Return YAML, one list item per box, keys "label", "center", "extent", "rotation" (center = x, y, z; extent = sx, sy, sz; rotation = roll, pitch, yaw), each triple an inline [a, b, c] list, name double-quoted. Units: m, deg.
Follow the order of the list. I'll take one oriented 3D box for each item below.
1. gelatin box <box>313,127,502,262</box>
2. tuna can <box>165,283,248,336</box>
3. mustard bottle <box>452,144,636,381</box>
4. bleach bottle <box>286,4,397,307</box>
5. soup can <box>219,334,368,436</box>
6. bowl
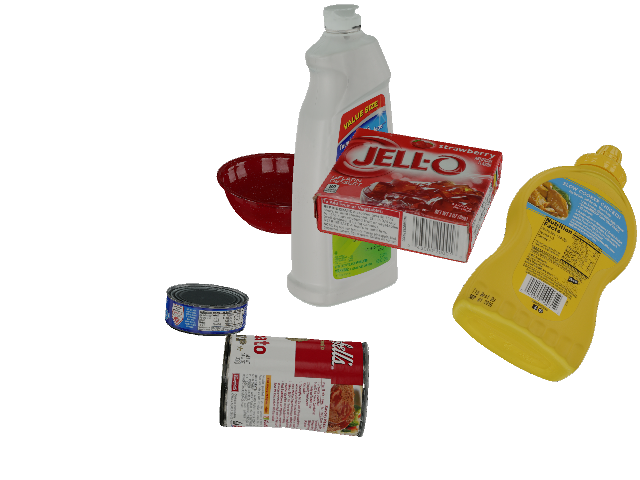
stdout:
- label: "gelatin box"
  center: [0.050, -0.028, 0.598]
  extent: [0.089, 0.030, 0.073]
  rotation: [13, 40, 17]
- label: "tuna can"
  center: [-0.119, 0.072, 1.115]
  extent: [0.086, 0.034, 0.086]
  rotation: [6, 12, -1]
- label: "mustard bottle"
  center: [0.179, 0.002, 0.789]
  extent: [0.096, 0.191, 0.058]
  rotation: [31, -26, 4]
- label: "bleach bottle"
  center: [0.016, -0.075, 0.925]
  extent: [0.102, 0.251, 0.068]
  rotation: [-16, 24, -31]
- label: "soup can"
  center: [-0.019, 0.104, 0.767]
  extent: [0.102, 0.068, 0.068]
  rotation: [4, 0, -2]
- label: "bowl"
  center: [-0.046, -0.051, 1.286]
  extent: [0.162, 0.055, 0.162]
  rotation: [4, 26, -2]
